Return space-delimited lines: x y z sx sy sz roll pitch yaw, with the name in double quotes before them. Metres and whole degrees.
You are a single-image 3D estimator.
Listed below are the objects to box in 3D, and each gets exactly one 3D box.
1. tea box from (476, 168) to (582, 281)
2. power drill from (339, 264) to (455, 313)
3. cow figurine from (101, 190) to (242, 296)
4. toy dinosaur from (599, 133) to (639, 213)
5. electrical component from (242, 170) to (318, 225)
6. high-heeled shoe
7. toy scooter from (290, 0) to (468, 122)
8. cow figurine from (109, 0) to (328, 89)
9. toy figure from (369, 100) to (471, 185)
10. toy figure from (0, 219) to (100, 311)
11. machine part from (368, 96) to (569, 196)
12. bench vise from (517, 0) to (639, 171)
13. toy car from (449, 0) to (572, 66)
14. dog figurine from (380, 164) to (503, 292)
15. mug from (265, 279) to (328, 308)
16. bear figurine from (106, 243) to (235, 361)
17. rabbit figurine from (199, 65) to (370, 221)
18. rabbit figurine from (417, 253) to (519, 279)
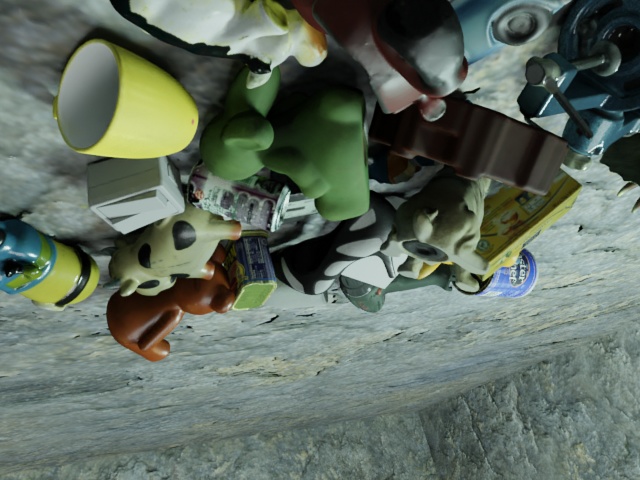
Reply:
"tea box" 0.253 -0.038 0.730 0.170 0.098 0.068 -36 154 -6
"power drill" 0.139 0.068 0.968 0.207 0.086 0.231 -18 156 -1
"cow figurine" -0.194 0.012 0.673 0.127 0.085 0.195 6 144 -33
"toy dinosaur" 0.442 -0.143 0.614 0.192 0.131 0.404 -26 158 13
"electrical component" -0.042 -0.054 0.661 0.119 0.048 0.074 -10 153 -8
"high-heeled shoe" -0.002 -0.002 0.730 0.249 0.086 0.145 0 132 30
"toy scooter" 0.042 -0.147 0.372 0.075 0.184 0.135 -38 153 9
"cow figurine" -0.072 -0.164 0.401 0.098 0.068 0.167 -25 150 33
"toy figure" 0.116 -0.106 0.630 0.154 0.058 0.064 -29 141 29
"toy figure" -0.339 0.029 0.639 0.089 0.082 0.180 -14 152 4
"machine part" 0.132 -0.090 0.497 0.179 0.180 0.056 8 106 -38
"bench vise" 0.262 -0.153 0.517 0.240 0.129 0.223 -20 153 -34
"toy car" 0.105 -0.197 0.411 0.162 0.109 0.102 -18 134 44
"dog figurine" 0.154 -0.056 0.629 0.121 0.190 0.172 16 164 13
"mug" -0.048 0.066 0.873 0.107 0.081 0.109 -12 136 7
"bear figurine" -0.207 0.090 0.795 0.196 0.120 0.131 -22 157 4
"rabbit figurine" -0.041 -0.090 0.518 0.170 0.121 0.159 -2 163 9
"rabbit figurine" 0.216 0.007 0.851 0.162 0.122 0.173 -21 173 0
